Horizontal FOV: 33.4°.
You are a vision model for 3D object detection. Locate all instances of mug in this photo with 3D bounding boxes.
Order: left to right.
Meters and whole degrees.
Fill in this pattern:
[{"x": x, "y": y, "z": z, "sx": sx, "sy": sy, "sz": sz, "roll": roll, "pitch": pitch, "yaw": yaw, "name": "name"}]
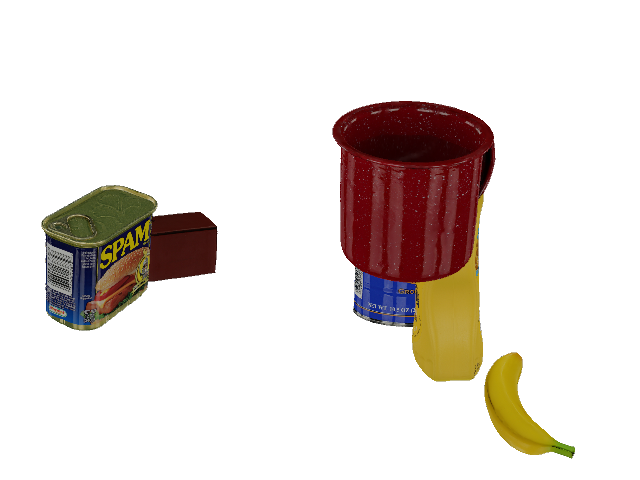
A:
[{"x": 0.062, "y": -0.032, "z": 0.643, "sx": 0.117, "sy": 0.081, "sz": 0.093, "roll": -24, "pitch": 38, "yaw": -37, "name": "mug"}]

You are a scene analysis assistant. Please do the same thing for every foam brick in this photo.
[{"x": -0.149, "y": 0.005, "z": 1.086, "sx": 0.078, "sy": 0.051, "sz": 0.053, "roll": -7, "pitch": 21, "yaw": -22, "name": "foam brick"}]

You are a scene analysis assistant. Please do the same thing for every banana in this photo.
[{"x": 0.216, "y": 0.182, "z": 1.187, "sx": 0.069, "sy": 0.037, "sz": 0.198, "roll": 11, "pitch": 25, "yaw": -14, "name": "banana"}]

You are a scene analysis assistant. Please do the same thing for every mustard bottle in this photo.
[{"x": 0.101, "y": 0.010, "z": 0.851, "sx": 0.058, "sy": 0.192, "sz": 0.096, "roll": -2, "pitch": 25, "yaw": 3, "name": "mustard bottle"}]

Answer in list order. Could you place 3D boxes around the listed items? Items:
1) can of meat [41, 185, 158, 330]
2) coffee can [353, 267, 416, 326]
[{"x": -0.180, "y": 0.014, "z": 0.871, "sx": 0.057, "sy": 0.084, "sz": 0.102, "roll": 19, "pitch": 30, "yaw": 19, "name": "can of meat"}, {"x": 0.085, "y": 0.005, "z": 1.074, "sx": 0.103, "sy": 0.140, "sz": 0.103, "roll": 1, "pitch": 14, "yaw": 0, "name": "coffee can"}]
